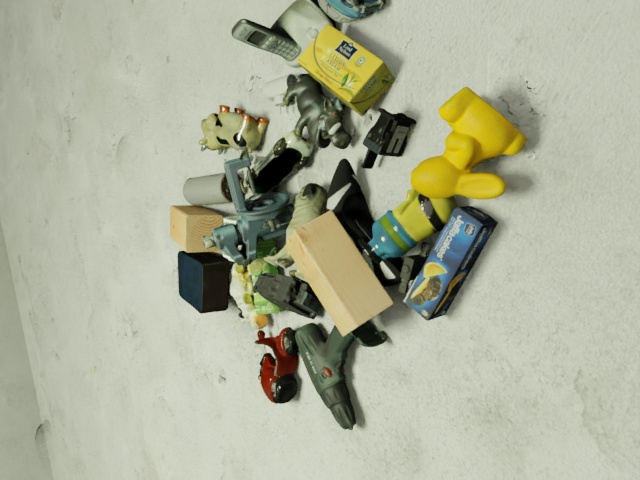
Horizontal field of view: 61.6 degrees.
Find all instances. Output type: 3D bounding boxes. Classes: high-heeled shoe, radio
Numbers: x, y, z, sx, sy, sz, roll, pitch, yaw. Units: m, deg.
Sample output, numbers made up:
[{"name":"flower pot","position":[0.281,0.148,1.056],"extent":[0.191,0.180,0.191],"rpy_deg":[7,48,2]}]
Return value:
[{"name":"high-heeled shoe","position":[0.094,-0.035,1.021],"extent":[0.145,0.086,0.248],"rpy_deg":[1,100,43]},{"name":"radio","position":[-0.303,0.102,1.377],"extent":[0.230,0.073,0.131],"rpy_deg":[14,105,61]}]

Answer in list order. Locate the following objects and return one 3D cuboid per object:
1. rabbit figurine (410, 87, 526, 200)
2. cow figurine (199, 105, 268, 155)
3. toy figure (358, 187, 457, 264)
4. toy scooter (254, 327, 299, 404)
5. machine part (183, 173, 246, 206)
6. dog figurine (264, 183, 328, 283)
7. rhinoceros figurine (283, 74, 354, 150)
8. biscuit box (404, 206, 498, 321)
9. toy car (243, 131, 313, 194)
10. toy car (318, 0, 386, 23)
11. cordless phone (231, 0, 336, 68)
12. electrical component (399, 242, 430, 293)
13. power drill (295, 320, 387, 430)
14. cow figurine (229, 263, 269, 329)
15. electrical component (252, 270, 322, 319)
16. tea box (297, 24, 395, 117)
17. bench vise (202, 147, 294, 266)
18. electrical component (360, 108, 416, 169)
[{"name":"rabbit figurine","position":[0.228,-0.129,0.857],"extent":[0.162,0.122,0.173],"rpy_deg":[45,102,3]},{"name":"cow figurine","position":[-0.220,-0.259,1.304],"extent":[0.195,0.085,0.127],"rpy_deg":[26,105,38]},{"name":"toy figure","position":[0.156,-0.025,0.939],"extent":[0.180,0.082,0.089],"rpy_deg":[-42,80,11]},{"name":"toy scooter","position":[-0.106,0.277,1.242],"extent":[0.135,0.075,0.183],"rpy_deg":[19,103,41]},{"name":"machine part","position":[-0.272,-0.128,1.365],"extent":[0.243,0.079,0.079],"rpy_deg":[0,93,45]},{"name":"dog figurine","position":[-0.002,-0.004,1.120],"extent":[0.121,0.172,0.190],"rpy_deg":[16,73,56]},{"name":"rhinoceros figurine","position":[0.001,-0.257,1.101],"extent":[0.112,0.073,0.190],"rpy_deg":[-40,62,24]},{"name":"biscuit box","position":[0.221,0.040,0.916],"extent":[0.059,0.063,0.202],"rpy_deg":[40,120,33]},{"name":"toy car","position":[-0.095,-0.162,1.191],"extent":[0.202,0.073,0.056],"rpy_deg":[-38,32,39]},{"name":"toy car","position":[0.048,-0.472,1.025],"extent":[0.162,0.109,0.103],"rpy_deg":[53,150,13]},{"name":"cordless phone","position":[-0.075,-0.430,1.077],"extent":[0.146,0.184,0.089],"rpy_deg":[-30,69,41]},{"name":"electrical component","position":[0.170,0.049,0.964],"extent":[0.021,0.063,0.094],"rpy_deg":[27,111,39]},{"name":"power drill","position":[0.049,0.242,1.095],"extent":[0.232,0.086,0.207],"rpy_deg":[56,135,28]},{"name":"cow figurine","position":[-0.182,0.145,1.308],"extent":[0.098,0.068,0.167],"rpy_deg":[-36,66,46]},{"name":"electrical component","position":[-0.060,0.119,1.150],"extent":[0.134,0.114,0.058],"rpy_deg":[9,72,45]},{"name":"tea box","position":[0.048,-0.325,1.028],"extent":[0.098,0.068,0.170],"rpy_deg":[-50,58,7]},{"name":"bench vise","position":[-0.160,-0.075,1.149],"extent":[0.129,0.224,0.240],"rpy_deg":[-119,16,-66]},{"name":"electrical component","position":[0.118,-0.178,0.988],"extent":[0.048,0.075,0.119],"rpy_deg":[39,115,35]}]
